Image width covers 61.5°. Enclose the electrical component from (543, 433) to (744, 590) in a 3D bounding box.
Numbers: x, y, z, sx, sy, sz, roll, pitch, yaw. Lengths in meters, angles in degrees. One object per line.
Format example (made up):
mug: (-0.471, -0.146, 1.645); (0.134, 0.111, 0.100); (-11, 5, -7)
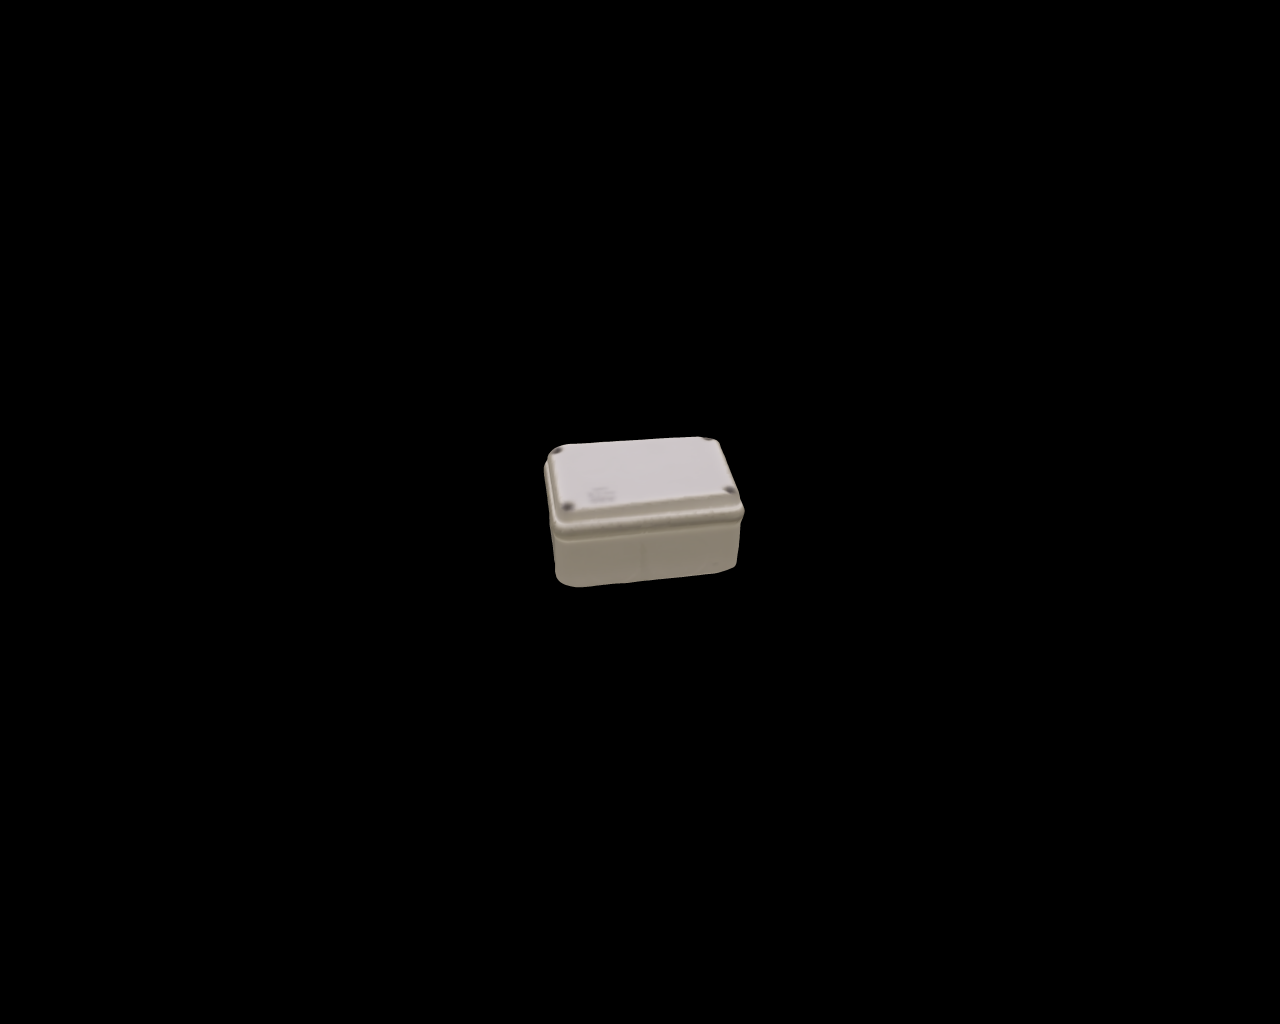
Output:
electrical component: (0.001, -0.003, 0.650); (0.113, 0.057, 0.078); (-5, 36, -7)
